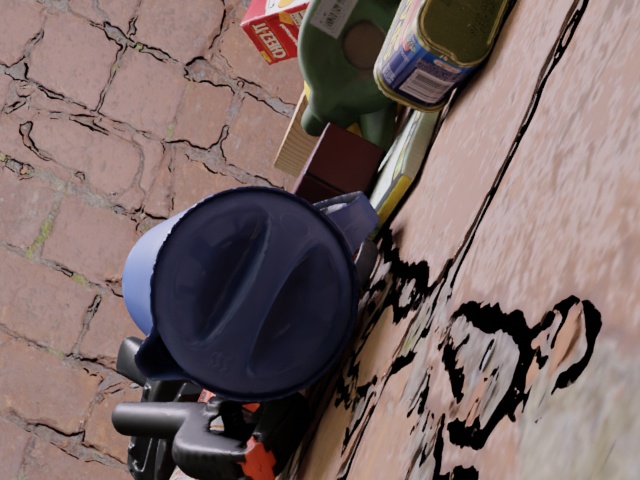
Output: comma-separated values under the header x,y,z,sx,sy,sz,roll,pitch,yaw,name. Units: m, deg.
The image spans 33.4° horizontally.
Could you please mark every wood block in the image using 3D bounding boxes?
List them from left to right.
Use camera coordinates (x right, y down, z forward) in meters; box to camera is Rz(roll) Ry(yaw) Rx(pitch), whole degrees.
x,y,z,sx,sy,sz,roll,pitch,yaw,name
0.021,-0.140,1.160,0.206,0.090,0.091,-76,11,-62,wood block

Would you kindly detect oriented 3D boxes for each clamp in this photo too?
x,y,z,sx,sy,sz,roll,pitch,yaw,name
-0.069,0.125,0.737,0.210,0.164,0.036,-125,14,-77,clamp

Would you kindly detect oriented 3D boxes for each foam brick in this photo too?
x,y,z,sx,sy,sz,roll,pitch,yaw,name
0.012,-0.047,0.848,0.051,0.053,0.078,-65,5,-23,foam brick

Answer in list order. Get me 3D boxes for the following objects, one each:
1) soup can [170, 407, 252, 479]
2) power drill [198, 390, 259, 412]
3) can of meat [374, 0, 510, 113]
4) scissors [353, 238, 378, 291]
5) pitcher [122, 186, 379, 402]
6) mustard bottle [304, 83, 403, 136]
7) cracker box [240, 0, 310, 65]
x,y,z,sx,sy,sz,roll,pitch,yaw,name
-0.076,0.175,0.782,0.102,0.068,0.069,-75,10,-65,soup can
-0.091,0.182,1.001,0.184,0.057,0.188,-63,7,-16,power drill
0.084,-0.145,0.699,0.084,0.057,0.102,139,155,-72,can of meat
-0.004,0.058,0.806,0.202,0.016,0.096,132,159,-61,scissors
-0.064,0.029,0.763,0.243,0.149,0.145,179,101,-72,pitcher
0.037,-0.154,1.011,0.058,0.096,0.191,118,174,-46,mustard bottle
0.037,-0.288,1.175,0.214,0.072,0.164,-10,42,33,cracker box
